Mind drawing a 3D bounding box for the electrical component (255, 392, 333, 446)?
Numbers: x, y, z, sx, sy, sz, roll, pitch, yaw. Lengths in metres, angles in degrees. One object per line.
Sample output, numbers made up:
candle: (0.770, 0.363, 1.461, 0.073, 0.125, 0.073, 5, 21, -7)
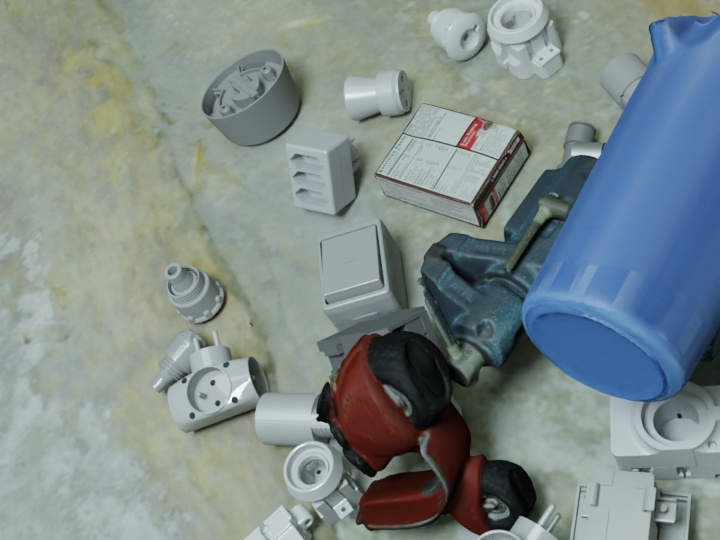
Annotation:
electrical component: (-0.040, 0.122, 0.878, 0.081, 0.043, 0.043, -2, 58, 23)

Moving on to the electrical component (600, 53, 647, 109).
electrical component: (0.242, -0.155, 0.935, 0.040, 0.040, 0.078, -31, 52, 3)

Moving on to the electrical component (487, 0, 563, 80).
electrical component: (0.152, -0.222, 1.009, 0.058, 0.057, 0.078, -40, 52, -4)

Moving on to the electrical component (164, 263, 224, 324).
electrical component: (-0.157, 0.016, 0.988, 0.048, 0.062, 0.048, -12, 55, 17)

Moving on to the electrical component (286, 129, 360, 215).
electrical component: (-0.026, -0.100, 1.009, 0.047, 0.065, 0.077, 14, 36, 30)

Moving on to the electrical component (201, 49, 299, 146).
electrical component: (-0.112, -0.177, 1.094, 0.099, 0.064, 0.099, -12, 55, 17)

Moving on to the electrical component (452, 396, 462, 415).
electrical component: (0.053, 0.108, 0.833, 0.043, 0.062, 0.043, -12, 55, 17)

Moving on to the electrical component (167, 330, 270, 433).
electrical component: (-0.126, 0.091, 0.930, 0.077, 0.044, 0.079, -21, 68, 10)

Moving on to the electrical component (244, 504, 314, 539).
electrical component: (-0.054, 0.219, 0.820, 0.066, 0.048, 0.055, -42, 44, -6)

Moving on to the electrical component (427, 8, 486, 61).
electrical component: (0.090, -0.237, 1.056, 0.048, 0.048, 0.062, -40, 45, -5)

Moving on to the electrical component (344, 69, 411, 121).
electrical component: (0.017, -0.170, 1.043, 0.055, 0.045, 0.045, -5, 57, 21)

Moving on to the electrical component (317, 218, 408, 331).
electrical component: (0.000, 0.000, 0.929, 0.062, 0.061, 0.096, -16, 54, 14)

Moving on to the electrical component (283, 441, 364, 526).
electrical component: (-0.030, 0.163, 0.838, 0.048, 0.055, 0.066, -38, 52, -3)

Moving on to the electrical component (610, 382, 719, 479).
electrical component: (0.225, 0.113, 0.756, 0.089, 0.055, 0.050, -6, 57, 21)

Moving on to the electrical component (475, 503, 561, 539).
electrical component: (0.114, 0.196, 0.738, 0.043, 0.077, 0.079, 27, 73, 35)

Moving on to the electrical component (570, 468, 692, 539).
electrical component: (0.174, 0.199, 0.718, 0.079, 0.063, 0.121, 1, 60, 25)

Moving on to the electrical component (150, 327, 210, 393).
electrical component: (-0.164, 0.083, 0.964, 0.035, 0.035, 0.061, 33, 78, 36)
